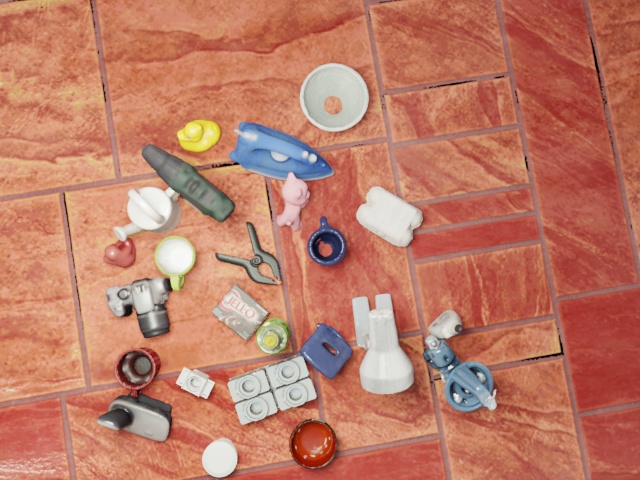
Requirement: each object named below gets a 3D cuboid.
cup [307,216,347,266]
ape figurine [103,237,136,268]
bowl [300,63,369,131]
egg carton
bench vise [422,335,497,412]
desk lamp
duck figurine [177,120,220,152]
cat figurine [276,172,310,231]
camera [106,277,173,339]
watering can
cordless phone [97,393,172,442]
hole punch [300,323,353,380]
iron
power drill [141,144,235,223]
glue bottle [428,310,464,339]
[{"bbox_3d":[0.013,0.005,1.371,0.091,0.095,0.118,-8,86,-3],"label":"cup"},{"bbox_3d":[-0.477,0.030,1.350,0.078,0.092,0.076,-26,87,-4],"label":"ape figurine"},{"bbox_3d":[0.034,-0.340,1.406,0.167,0.074,0.167,0,86,-2],"label":"bowl"},{"bbox_3d":[0.168,-0.056,1.394,0.150,0.069,0.107,29,85,0],"label":"egg carton"},{"bbox_3d":[0.312,0.316,1.300,0.207,0.219,0.121,33,86,0],"label":"bench vise"},{"bbox_3d":[0.136,0.230,1.302,0.118,0.213,0.203,-8,86,-3],"label":"desk lamp"},{"bbox_3d":[-0.295,-0.259,1.381,0.104,0.086,0.077,-18,87,-3],"label":"duck figurine"},{"bbox_3d":[-0.063,-0.091,1.363,0.067,0.117,0.128,13,86,-1],"label":"cat figurine"},{"bbox_3d":[-0.415,0.162,1.340,0.143,0.100,0.137,-14,87,-3],"label":"camera"},{"bbox_3d":[-0.390,-0.064,1.309,0.101,0.194,0.173,26,85,0],"label":"watering can"},{"bbox_3d":[-0.415,0.411,1.280,0.147,0.185,0.094,17,86,-1],"label":"cordless phone"},{"bbox_3d":[0.014,0.260,1.356,0.108,0.091,0.101,41,86,1],"label":"hole punch"},{"bbox_3d":[-0.085,-0.209,1.358,0.258,0.141,0.119,16,86,-1],"label":"iron"},{"bbox_3d":[-0.292,-0.121,1.310,0.229,0.208,0.076,36,86,1],"label":"power drill"},{"bbox_3d":[0.303,0.201,1.331,0.078,0.173,0.037,-40,88,-4],"label":"glue bottle"}]
